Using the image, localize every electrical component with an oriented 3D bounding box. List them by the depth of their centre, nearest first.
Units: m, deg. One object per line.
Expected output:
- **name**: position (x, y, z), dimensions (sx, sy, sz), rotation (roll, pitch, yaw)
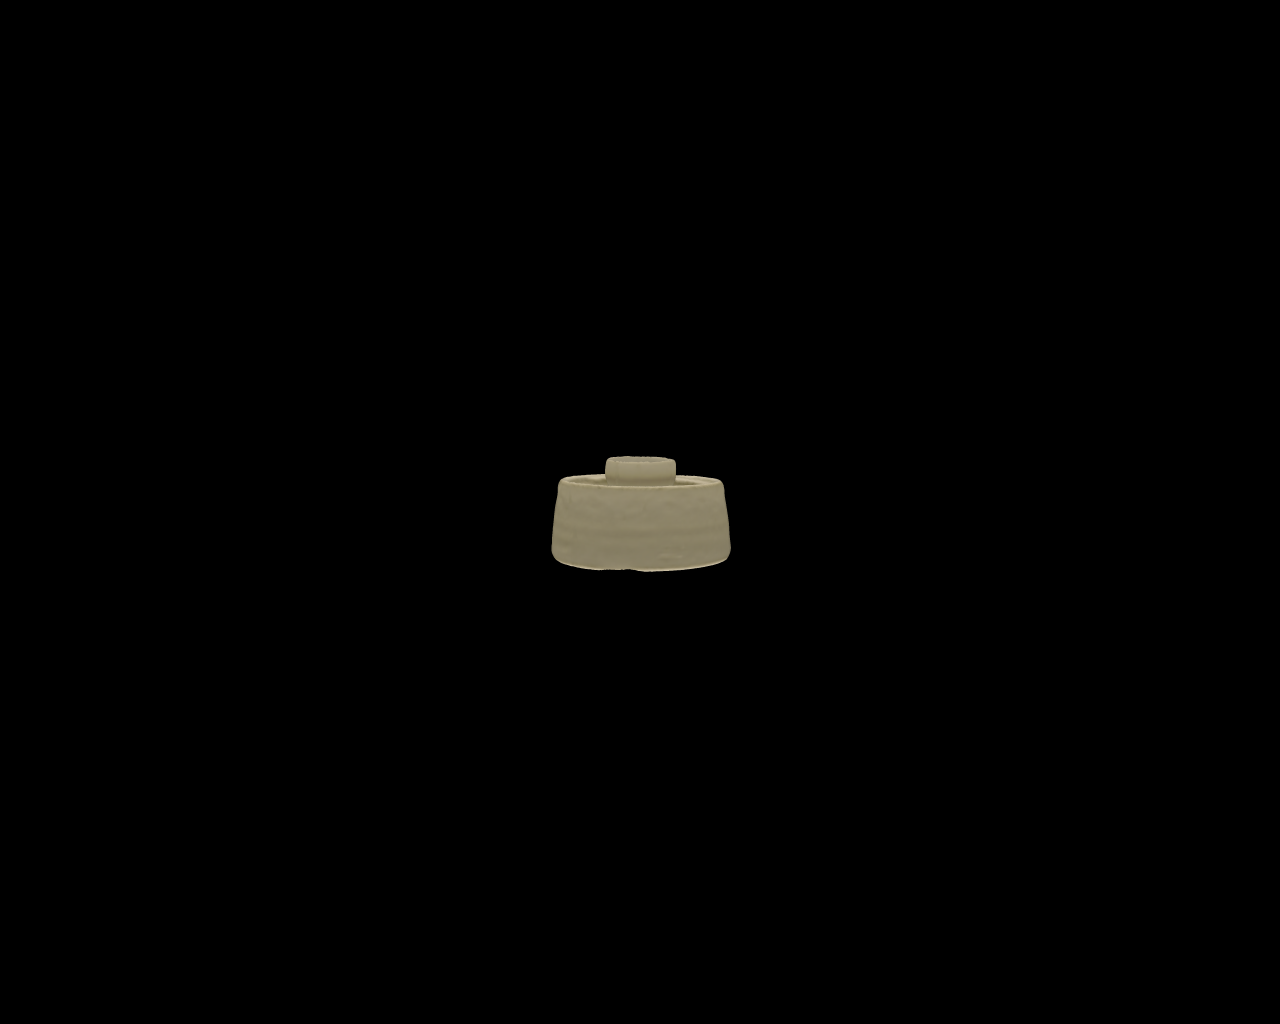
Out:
- **electrical component**: position (0.001, -0.003, 0.650), dimensions (0.108, 0.060, 0.108), rotation (0, 7, 0)
